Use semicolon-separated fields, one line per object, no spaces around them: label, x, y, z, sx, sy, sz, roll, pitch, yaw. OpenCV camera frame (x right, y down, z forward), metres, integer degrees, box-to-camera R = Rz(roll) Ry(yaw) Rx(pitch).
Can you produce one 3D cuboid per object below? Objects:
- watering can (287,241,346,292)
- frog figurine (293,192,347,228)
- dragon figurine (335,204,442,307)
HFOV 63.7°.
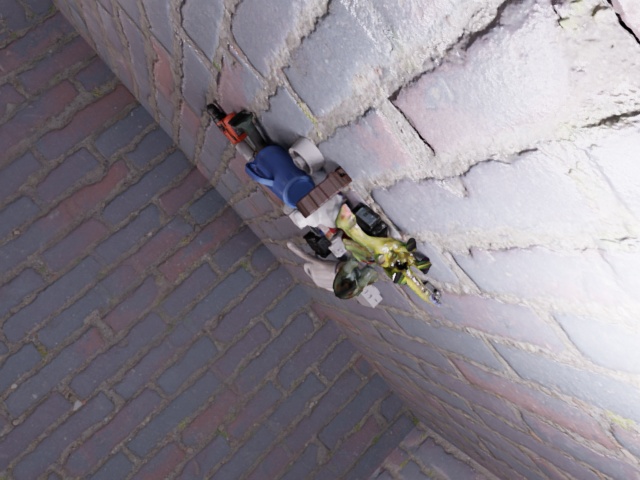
watering can;0.018;0.120;2.133;0.224;0.106;0.341;0;143;38
frog figurine;0.005;-0.081;1.602;0.139;0.161;0.120;39;166;33
dragon figurine;0.172;0.049;1.450;0.244;0.123;0.403;22;157;50
